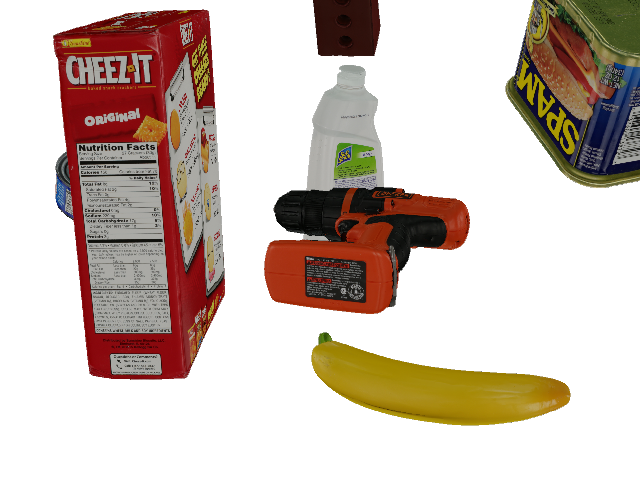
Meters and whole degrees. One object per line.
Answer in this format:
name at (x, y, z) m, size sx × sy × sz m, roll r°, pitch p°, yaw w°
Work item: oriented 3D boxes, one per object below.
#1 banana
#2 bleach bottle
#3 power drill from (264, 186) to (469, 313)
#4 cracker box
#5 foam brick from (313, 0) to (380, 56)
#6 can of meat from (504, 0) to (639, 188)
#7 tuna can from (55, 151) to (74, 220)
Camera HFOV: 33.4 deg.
banana at (0.068, 0.096, 0.736) m, size 0.198 × 0.037 × 0.069 m, roll 11°, pitch 35°, yaw 29°
bleach bottle at (0.034, -0.078, 1.232) m, size 0.102 × 0.251 × 0.068 m, roll -12°, pitch 30°, yaw -31°
power drill at (0.021, -0.001, 0.915) m, size 0.185 × 0.057 × 0.187 m, roll 3°, pitch 21°, yaw 20°
cracker box at (-0.112, -0.037, 0.701) m, size 0.072 × 0.214 × 0.164 m, roll -1°, pitch 16°, yaw 4°
foam brick at (0.023, -0.208, 0.945) m, size 0.053 × 0.051 × 0.078 m, roll 2°, pitch -44°, yaw 10°
can of meat at (0.149, -0.094, 0.576) m, size 0.057 × 0.084 × 0.102 m, roll -11°, pitch 48°, yaw -15°
tuna can at (-0.179, -0.046, 0.895) m, size 0.086 × 0.034 × 0.086 m, roll 8°, pitch 33°, yaw -5°
